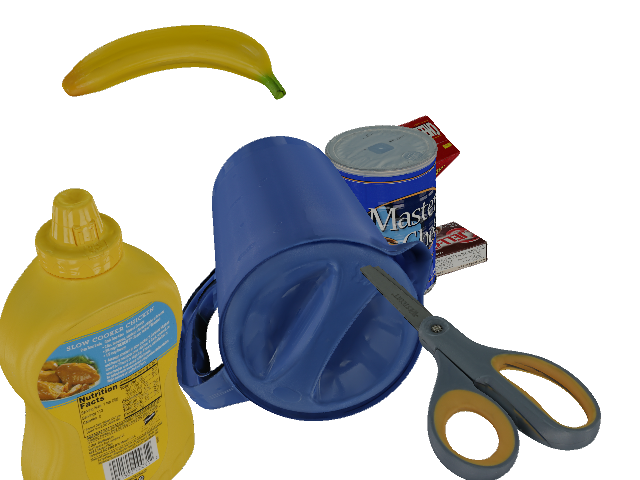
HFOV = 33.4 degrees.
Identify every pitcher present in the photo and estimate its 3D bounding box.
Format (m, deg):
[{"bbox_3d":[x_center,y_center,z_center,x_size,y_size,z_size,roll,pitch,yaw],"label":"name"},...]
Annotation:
[{"bbox_3d":[-0.026,0.017,0.774,0.149,0.145,0.243,6,23,-13],"label":"pitcher"}]

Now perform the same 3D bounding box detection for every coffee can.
[{"bbox_3d":[0.058,-0.025,1.006,0.103,0.140,0.103,-3,29,1],"label":"coffee can"}]

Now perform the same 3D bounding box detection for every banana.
[{"bbox_3d":[-0.130,-0.162,0.957,0.197,0.069,0.037,-1,-33,-4],"label":"banana"}]

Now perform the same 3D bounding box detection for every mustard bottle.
[{"bbox_3d":[-0.116,0.058,0.552,0.096,0.192,0.058,-24,43,-30],"label":"mustard bottle"}]

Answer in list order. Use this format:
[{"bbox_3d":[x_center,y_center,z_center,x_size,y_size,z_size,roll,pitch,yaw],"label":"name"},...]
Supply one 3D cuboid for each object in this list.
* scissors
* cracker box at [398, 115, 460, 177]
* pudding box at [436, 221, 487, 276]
[{"bbox_3d":[0.058,0.066,0.591,0.202,0.016,0.096,28,50,36],"label":"scissors"},{"bbox_3d":[0.043,-0.043,1.254,0.214,0.072,0.163,-48,-12,35],"label":"cracker box"},{"bbox_3d":[0.179,0.015,1.598,0.113,0.039,0.090,-18,27,-20],"label":"pudding box"}]
